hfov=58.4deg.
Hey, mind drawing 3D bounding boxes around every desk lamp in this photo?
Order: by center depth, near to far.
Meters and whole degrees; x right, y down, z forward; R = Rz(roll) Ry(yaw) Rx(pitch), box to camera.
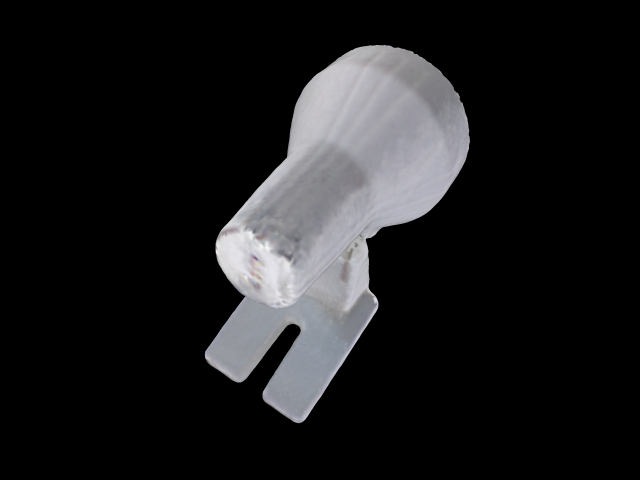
[{"bbox_3d":[0.004,0.001,0.400,0.117,0.213,0.203,29,66,14],"label":"desk lamp"}]
